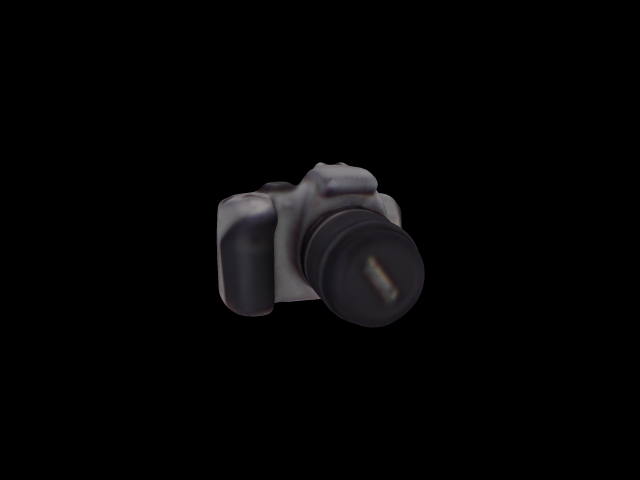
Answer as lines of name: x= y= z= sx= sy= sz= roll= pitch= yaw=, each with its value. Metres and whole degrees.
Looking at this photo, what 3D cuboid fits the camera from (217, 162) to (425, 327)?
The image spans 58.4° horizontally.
camera: x=0.004 y=0.001 z=0.400 sx=0.143 sy=0.101 sz=0.136 roll=-4 pitch=14 yaw=-15
